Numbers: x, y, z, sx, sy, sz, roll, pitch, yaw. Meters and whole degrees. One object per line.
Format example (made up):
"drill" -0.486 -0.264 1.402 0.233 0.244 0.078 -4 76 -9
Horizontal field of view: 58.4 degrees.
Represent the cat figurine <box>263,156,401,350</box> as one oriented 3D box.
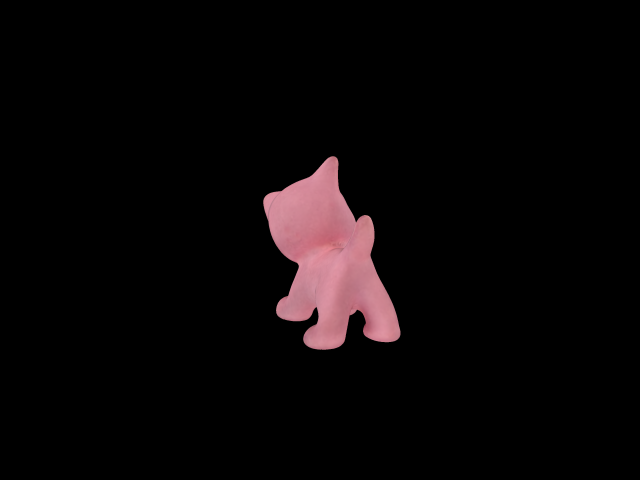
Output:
"cat figurine" 0.004 0.001 0.400 0.067 0.118 0.127 -5 11 -24
